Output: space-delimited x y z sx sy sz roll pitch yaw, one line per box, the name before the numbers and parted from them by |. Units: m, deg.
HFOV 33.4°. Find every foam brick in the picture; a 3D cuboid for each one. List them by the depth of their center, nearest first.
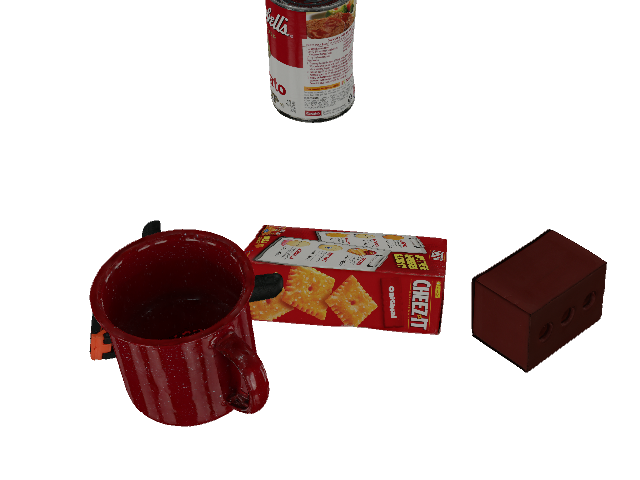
foam brick | 0.144 0.039 0.706 0.078 0.053 0.051 -30 43 -28

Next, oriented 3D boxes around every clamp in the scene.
clamp | -0.158 0.049 1.028 0.165 0.036 0.209 26 35 25

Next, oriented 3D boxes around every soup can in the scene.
soup can | -0.006 -0.149 0.803 0.068 0.102 0.068 -1 44 0

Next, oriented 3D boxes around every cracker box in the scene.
cracker box | 0.026 0.041 1.144 0.214 0.072 0.164 5 15 7

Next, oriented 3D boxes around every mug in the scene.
mug | -0.072 0.059 0.618 0.117 0.081 0.093 30 53 33
